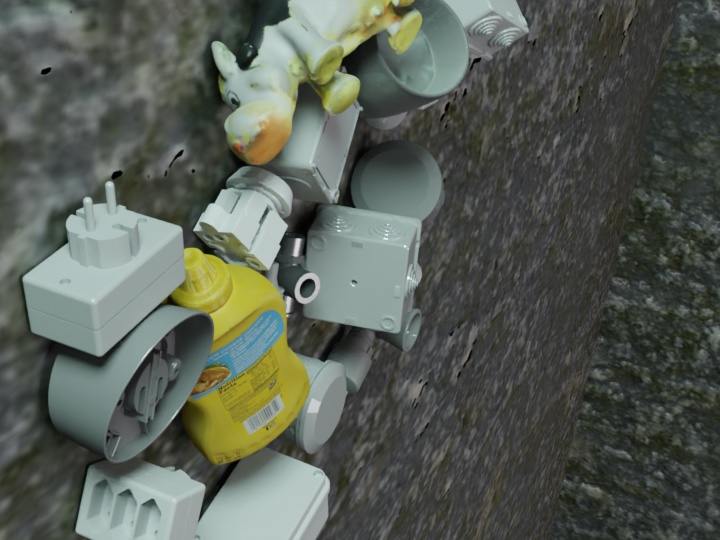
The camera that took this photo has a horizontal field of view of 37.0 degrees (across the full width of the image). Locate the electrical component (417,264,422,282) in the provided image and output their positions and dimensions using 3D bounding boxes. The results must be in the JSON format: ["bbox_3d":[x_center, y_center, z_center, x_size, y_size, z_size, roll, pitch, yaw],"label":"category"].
[{"bbox_3d":[0.033,-0.012,1.050,0.044,0.044,0.065,-63,153,-27],"label":"electrical component"}]

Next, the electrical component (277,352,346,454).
[{"bbox_3d":[-0.047,0.111,0.915,0.080,0.051,0.080,17,90,-70],"label":"electrical component"}]

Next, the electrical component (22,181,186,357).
[{"bbox_3d":[-0.138,-0.011,0.581,0.083,0.047,0.075,-49,149,-49],"label":"electrical component"}]

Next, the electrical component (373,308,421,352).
[{"bbox_3d":[0.027,0.052,1.061,0.045,0.055,0.045,17,90,-70],"label":"electrical component"}]

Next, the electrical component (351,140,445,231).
[{"bbox_3d":[0.035,-0.071,0.952,0.051,0.080,0.080,34,73,-75],"label":"electrical component"}]

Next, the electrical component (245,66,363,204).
[{"bbox_3d":[-0.041,-0.103,0.757,0.061,0.061,0.096,58,44,-64],"label":"electrical component"}]

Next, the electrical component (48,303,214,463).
[{"bbox_3d":[-0.132,0.063,0.629,0.099,0.064,0.099,17,90,-70],"label":"electrical component"}]

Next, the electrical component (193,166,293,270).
[{"bbox_3d":[-0.075,-0.036,0.726,0.066,0.048,0.055,49,56,-42],"label":"electrical component"}]

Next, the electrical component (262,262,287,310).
[{"bbox_3d":[-0.071,0.024,0.807,0.035,0.035,0.061,-18,120,-67],"label":"electrical component"}]

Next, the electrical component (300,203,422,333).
[{"bbox_3d":[0.000,0.000,0.886,0.048,0.100,0.099,-65,163,-59],"label":"electrical component"}]

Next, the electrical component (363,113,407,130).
[{"bbox_3d":[0.020,-0.139,0.910,0.062,0.048,0.048,65,45,-72],"label":"electrical component"}]

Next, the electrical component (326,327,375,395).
[{"bbox_3d":[-0.007,0.080,1.014,0.040,0.040,0.078,79,33,-53],"label":"electrical component"}]

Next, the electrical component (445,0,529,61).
[{"bbox_3d":[0.099,-0.242,0.946,0.100,0.048,0.099,6,60,-59],"label":"electrical component"}]

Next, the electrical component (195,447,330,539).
[{"bbox_3d":[-0.080,0.205,0.864,0.057,0.078,0.113,90,25,-45],"label":"electrical component"}]

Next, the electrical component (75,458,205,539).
[{"bbox_3d":[-0.132,0.151,0.697,0.077,0.066,0.047,-9,114,-68],"label":"electrical component"}]

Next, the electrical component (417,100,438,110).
[{"bbox_3d":[0.053,-0.185,0.953,0.077,0.047,0.065,-38,140,-59],"label":"electrical component"}]
